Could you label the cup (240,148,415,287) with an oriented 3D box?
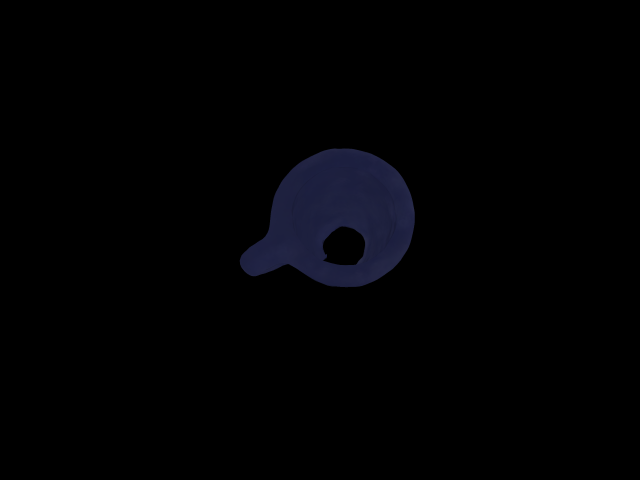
[{"bbox_3d":[0.004,0.001,0.400,0.118,0.095,0.091,-27,76,-7],"label":"cup"}]
